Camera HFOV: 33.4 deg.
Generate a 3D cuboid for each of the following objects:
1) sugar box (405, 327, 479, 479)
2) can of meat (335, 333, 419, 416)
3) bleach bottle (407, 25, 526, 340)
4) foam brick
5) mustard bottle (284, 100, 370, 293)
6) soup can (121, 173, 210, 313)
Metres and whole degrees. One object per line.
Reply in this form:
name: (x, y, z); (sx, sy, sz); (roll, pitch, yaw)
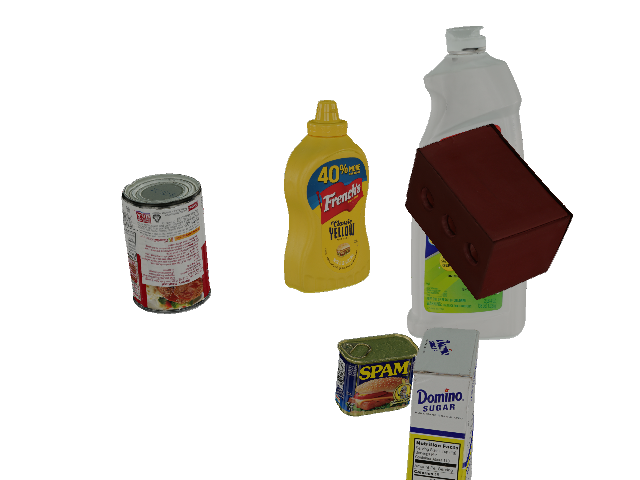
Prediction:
sugar box: (0.083, 0.158, 0.748); (0.048, 0.176, 0.093); (2, 14, 11)
can of meat: (0.070, 0.173, 1.369); (0.102, 0.084, 0.057); (-5, 26, -21)
bleach bottle: (0.115, -0.046, 0.872); (0.103, 0.251, 0.068); (-1, 15, 16)
foam brick: (0.092, -0.016, 0.595); (0.051, 0.078, 0.053); (-21, -35, -22)
mustard bottle: (0.007, -0.047, 1.093); (0.096, 0.192, 0.058); (-11, 18, -35)
soup can: (-0.131, 0.002, 0.910); (0.068, 0.102, 0.068); (-2, 25, 1)
